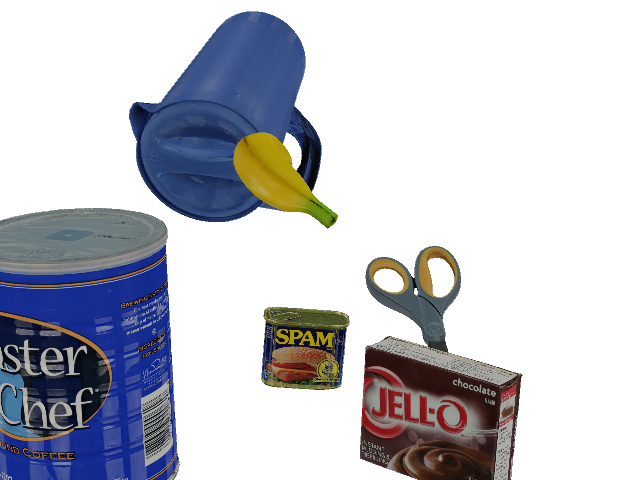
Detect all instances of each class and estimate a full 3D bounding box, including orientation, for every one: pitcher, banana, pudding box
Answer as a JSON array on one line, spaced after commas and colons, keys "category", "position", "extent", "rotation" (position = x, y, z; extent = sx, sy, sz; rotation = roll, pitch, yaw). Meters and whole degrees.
[{"category": "pitcher", "position": [-0.079, -0.131, 1.081], "extent": [0.145, 0.149, 0.242], "rotation": [-8, 33, 18]}, {"category": "banana", "position": [-0.038, -0.054, 0.830], "extent": [0.069, 0.037, 0.198], "rotation": [44, 6, -20]}, {"category": "pudding box", "position": [0.084, 0.126, 0.765], "extent": [0.114, 0.090, 0.039], "rotation": [12, 19, 32]}]

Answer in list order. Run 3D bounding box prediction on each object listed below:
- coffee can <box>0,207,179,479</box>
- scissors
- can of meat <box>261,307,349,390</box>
[{"category": "coffee can", "position": [-0.131, 0.062, 0.577], "extent": [0.103, 0.140, 0.103], "rotation": [-1, 16, 0]}, {"category": "scissors", "position": [0.080, 0.074, 0.932], "extent": [0.096, 0.016, 0.201], "rotation": [5, 42, 7]}, {"category": "can of meat", "position": [-0.020, 0.129, 1.273], "extent": [0.102, 0.084, 0.057], "rotation": [4, 13, -2]}]
